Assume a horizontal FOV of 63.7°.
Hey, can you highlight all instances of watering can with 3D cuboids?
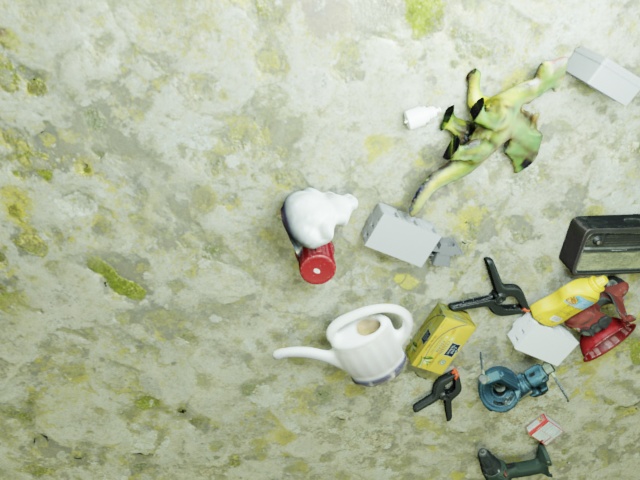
[{"bbox_3d":[0.076,0.275,1.281,0.347,0.106,0.220,-23,120,6],"label":"watering can"}]

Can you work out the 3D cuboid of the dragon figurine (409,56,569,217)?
[{"bbox_3d":[0.364,-0.199,1.069,0.242,0.125,0.403,15,117,-23],"label":"dragon figurine"}]

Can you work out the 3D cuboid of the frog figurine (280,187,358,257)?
[{"bbox_3d":[0.003,-0.054,1.079,0.159,0.141,0.120,-22,136,7],"label":"frog figurine"}]
